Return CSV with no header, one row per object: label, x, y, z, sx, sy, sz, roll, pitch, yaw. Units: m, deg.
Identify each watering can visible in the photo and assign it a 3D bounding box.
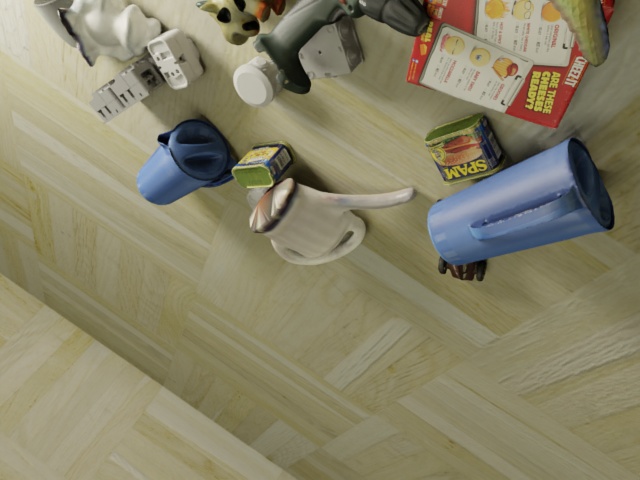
watering can,0.003,-0.051,1.008,0.223,0.106,0.342,27,138,-25

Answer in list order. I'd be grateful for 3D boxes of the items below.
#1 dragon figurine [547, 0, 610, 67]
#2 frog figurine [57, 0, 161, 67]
dragon figurine,0.164,-0.370,0.554,0.242,0.124,0.404,1,117,39
frog figurine,-0.379,-0.404,0.964,0.159,0.125,0.134,-13,120,-1
